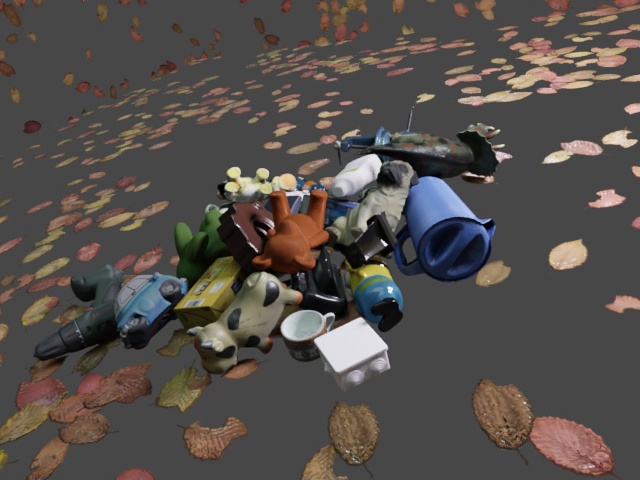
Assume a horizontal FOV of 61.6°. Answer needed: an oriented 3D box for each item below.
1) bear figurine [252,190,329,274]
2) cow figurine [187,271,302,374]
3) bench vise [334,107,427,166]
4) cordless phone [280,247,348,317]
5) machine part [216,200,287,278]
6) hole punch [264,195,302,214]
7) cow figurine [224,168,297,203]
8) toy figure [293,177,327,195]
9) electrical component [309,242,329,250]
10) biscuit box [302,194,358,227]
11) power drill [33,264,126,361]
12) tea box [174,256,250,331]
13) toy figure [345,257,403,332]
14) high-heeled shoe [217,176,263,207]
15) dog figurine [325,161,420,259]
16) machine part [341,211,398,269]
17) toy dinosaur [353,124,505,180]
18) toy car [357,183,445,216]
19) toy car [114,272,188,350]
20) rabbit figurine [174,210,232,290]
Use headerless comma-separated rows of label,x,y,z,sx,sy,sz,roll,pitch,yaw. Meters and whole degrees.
bear figurine,-0.053,-0.017,0.970,0.120,0.131,0.196,0,11,10
cow figurine,-0.133,0.139,0.902,0.195,0.127,0.086,-56,40,-4
bench vise,0.162,-0.257,1.449,0.241,0.128,0.224,6,38,17
cordless phone,-0.047,0.104,0.999,0.184,0.088,0.147,-24,30,7
machine part,-0.118,-0.002,1.069,0.056,0.179,0.179,-44,19,26
hole punch,-0.085,-0.037,1.202,0.142,0.092,0.116,1,39,42
cow figurine,-0.142,-0.118,1.273,0.167,0.098,0.068,1,66,-11
toy figure,-0.040,-0.129,1.387,0.155,0.064,0.057,17,4,36
electrical component,-0.002,-0.004,1.195,0.094,0.021,0.063,-3,31,22
biscuit box,0.048,-0.059,1.210,0.063,0.059,0.203,-8,20,-45
power drill,-0.471,0.139,1.107,0.232,0.085,0.207,-22,27,-15
tea box,-0.191,0.103,1.042,0.098,0.068,0.170,-7,29,31
toy figure,0.098,0.091,0.937,0.089,0.082,0.180,0,19,-15
high-heeled shoe,-0.221,-0.115,1.410,0.145,0.086,0.249,-3,20,4
dog figurine,0.104,-0.062,1.084,0.172,0.121,0.190,-1,56,48
machine part,0.091,0.004,0.946,0.039,0.084,0.139,-10,15,41
toy dinosaur,0.266,-0.185,1.194,0.192,0.131,0.405,0,11,42
toy car,0.184,-0.087,1.201,0.202,0.073,0.056,-5,35,16
toy car,-0.333,0.123,1.022,0.103,0.109,0.162,35,57,14
rabbit figurine,-0.241,0.031,1.142,0.121,0.158,0.170,16,56,27
